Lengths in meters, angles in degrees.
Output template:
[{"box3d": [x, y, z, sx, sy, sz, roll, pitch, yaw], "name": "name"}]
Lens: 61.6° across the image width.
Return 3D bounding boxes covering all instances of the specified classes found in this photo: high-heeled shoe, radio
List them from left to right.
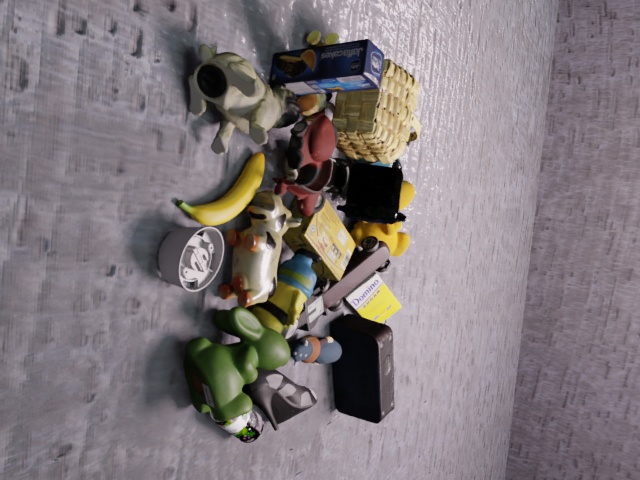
[{"box3d": [-0.084, 0.276, 1.036, 0.145, 0.086, 0.248, 62, 10, 10], "name": "high-heeled shoe"}, {"box3d": [0.098, 0.292, 1.222, 0.073, 0.131, 0.229, -25, 116, -49], "name": "radio"}]

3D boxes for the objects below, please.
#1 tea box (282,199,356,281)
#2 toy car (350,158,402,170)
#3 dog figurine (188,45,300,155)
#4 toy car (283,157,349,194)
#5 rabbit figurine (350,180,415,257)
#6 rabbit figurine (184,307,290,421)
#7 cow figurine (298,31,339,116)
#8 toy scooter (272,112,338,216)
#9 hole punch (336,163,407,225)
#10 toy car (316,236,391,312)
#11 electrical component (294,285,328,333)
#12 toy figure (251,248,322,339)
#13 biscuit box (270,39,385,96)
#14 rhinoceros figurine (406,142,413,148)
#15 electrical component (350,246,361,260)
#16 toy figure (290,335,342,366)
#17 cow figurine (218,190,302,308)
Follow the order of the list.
[{"box3d": [-0.002, -0.003, 1.074, 0.169, 0.068, 0.098, 55, 52, -43], "name": "tea box"}, {"box3d": [0.133, -0.171, 1.217, 0.161, 0.109, 0.103, 37, 41, -63], "name": "toy car"}, {"box3d": [-0.112, -0.241, 0.860, 0.190, 0.121, 0.172, -58, 144, -53], "name": "dog figurine"}, {"box3d": [-0.006, -0.135, 1.057, 0.201, 0.056, 0.073, 5, 98, -55], "name": "toy car"}, {"box3d": [0.139, -0.064, 1.206, 0.162, 0.122, 0.173, 15, 120, -32], "name": "rabbit figurine"}, {"box3d": [-0.133, 0.188, 0.880, 0.170, 0.121, 0.159, -20, 92, -37], "name": "rabbit figurine"}, {"box3d": [0.002, -0.304, 1.030, 0.098, 0.068, 0.167, 34, 70, -63], "name": "cow figurine"}, {"box3d": [-0.030, -0.129, 0.921, 0.135, 0.075, 0.183, -12, 112, -56], "name": "toy scooter"}, {"box3d": [0.111, -0.092, 1.106, 0.092, 0.142, 0.115, -14, 113, -87], "name": "hole punch"}, {"box3d": [0.066, 0.073, 1.157, 0.202, 0.053, 0.089, -39, 135, -3], "name": "toy car"}, {"box3d": [-0.035, 0.143, 1.071, 0.119, 0.048, 0.074, -36, 124, -47], "name": "electrical component"}, {"box3d": [-0.063, 0.099, 0.990, 0.082, 0.089, 0.180, 82, 29, -67], "name": "toy figure"}, {"box3d": [0.009, -0.290, 0.916, 0.059, 0.203, 0.062, 14, 83, -54], "name": "biscuit box"}, {"box3d": [0.165, -0.264, 1.267, 0.190, 0.073, 0.112, 0, 95, -56], "name": "rhinoceros figurine"}, {"box3d": [0.098, 0.055, 1.259, 0.102, 0.045, 0.078, 42, 34, -54], "name": "electrical component"}, {"box3d": [-0.015, 0.228, 1.111, 0.154, 0.058, 0.064, 19, 75, -51], "name": "toy figure"}, {"box3d": [-0.098, 0.012, 0.922, 0.127, 0.086, 0.194, 2, 97, -57], "name": "cow figurine"}]
